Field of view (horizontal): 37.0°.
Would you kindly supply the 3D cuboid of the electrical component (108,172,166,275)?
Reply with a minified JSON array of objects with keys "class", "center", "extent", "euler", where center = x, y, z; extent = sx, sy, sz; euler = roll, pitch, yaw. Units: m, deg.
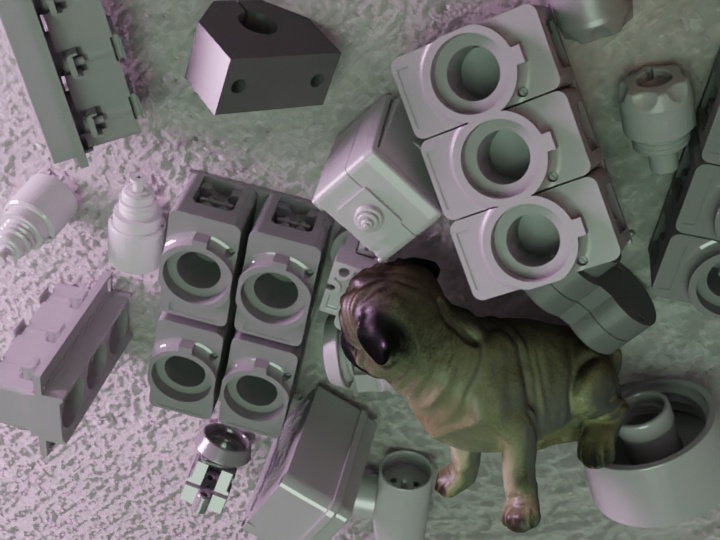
[{"class":"electrical component","center":[-0.157,-0.033,0.757],"extent":[0.040,0.040,0.078],"euler":[13,128,2]}]

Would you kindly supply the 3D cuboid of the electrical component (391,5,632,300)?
[{"class":"electrical component","center":[0.089,-0.068,0.627],"extent":[0.089,0.062,0.150],"euler":[-19,95,24]}]

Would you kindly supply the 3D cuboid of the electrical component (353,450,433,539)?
[{"class":"electrical component","center":[0.017,0.186,0.879],"extent":[0.079,0.044,0.077],"euler":[9,127,6]}]

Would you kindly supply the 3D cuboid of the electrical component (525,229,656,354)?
[{"class":"electrical component","center":[0.144,-0.010,0.701],"extent":[0.138,0.052,0.074],"euler":[38,125,-15]}]

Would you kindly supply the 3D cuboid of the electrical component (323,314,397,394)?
[{"class":"electrical component","center":[0.007,0.056,0.777],"extent":[0.057,0.058,0.078],"euler":[-4,128,13]}]

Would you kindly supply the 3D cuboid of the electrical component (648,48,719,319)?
[{"class":"electrical component","center":[0.239,-0.046,0.648],"extent":[0.089,0.061,0.150],"euler":[12,128,4]}]

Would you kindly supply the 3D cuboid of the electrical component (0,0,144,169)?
[{"class":"electrical component","center":[-0.181,-0.136,0.666],"extent":[0.063,0.078,0.121],"euler":[-18,125,-11]}]

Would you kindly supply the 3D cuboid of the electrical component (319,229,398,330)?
[{"class":"electrical component","center":[0.000,0.000,0.737],"extent":[0.048,0.055,0.066],"euler":[18,127,-1]}]

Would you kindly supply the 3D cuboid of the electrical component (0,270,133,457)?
[{"class":"electrical component","center":[-0.220,0.064,0.791],"extent":[0.063,0.121,0.078],"euler":[13,128,6]}]

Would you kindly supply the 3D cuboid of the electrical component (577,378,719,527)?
[{"class":"electrical component","center":[0.205,0.120,0.753],"extent":[0.108,0.108,0.060],"euler":[-16,115,22]}]

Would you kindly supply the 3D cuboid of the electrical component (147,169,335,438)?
[{"class":"electrical component","center":[-0.089,0.032,0.778],"extent":[0.105,0.060,0.186],"euler":[15,128,1]}]

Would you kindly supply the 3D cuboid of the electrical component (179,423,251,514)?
[{"class":"electrical component","center":[-0.118,0.159,0.880],"extent":[0.048,0.066,0.055],"euler":[22,108,-4]}]

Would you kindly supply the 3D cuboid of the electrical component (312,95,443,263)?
[{"class":"electrical component","center":[0.017,-0.057,0.666],"extent":[0.062,0.096,0.061],"euler":[41,121,-17]}]

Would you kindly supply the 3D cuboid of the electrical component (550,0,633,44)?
[{"class":"electrical component","center":[0.125,-0.161,0.599],"extent":[0.043,0.043,0.062],"euler":[-13,121,21]}]

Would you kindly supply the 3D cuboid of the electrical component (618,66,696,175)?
[{"class":"electrical component","center":[0.179,-0.087,0.642],"extent":[0.043,0.043,0.062],"euler":[-7,126,17]}]

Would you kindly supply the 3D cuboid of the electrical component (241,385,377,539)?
[{"class":"electrical component","center":[-0.037,0.155,0.825],"extent":[0.057,0.113,0.078],"euler":[32,126,-9]}]

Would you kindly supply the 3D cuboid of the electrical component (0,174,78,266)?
[{"class":"electrical component","center":[-0.231,-0.033,0.753],"extent":[0.040,0.078,0.040],"euler":[16,138,15]}]
